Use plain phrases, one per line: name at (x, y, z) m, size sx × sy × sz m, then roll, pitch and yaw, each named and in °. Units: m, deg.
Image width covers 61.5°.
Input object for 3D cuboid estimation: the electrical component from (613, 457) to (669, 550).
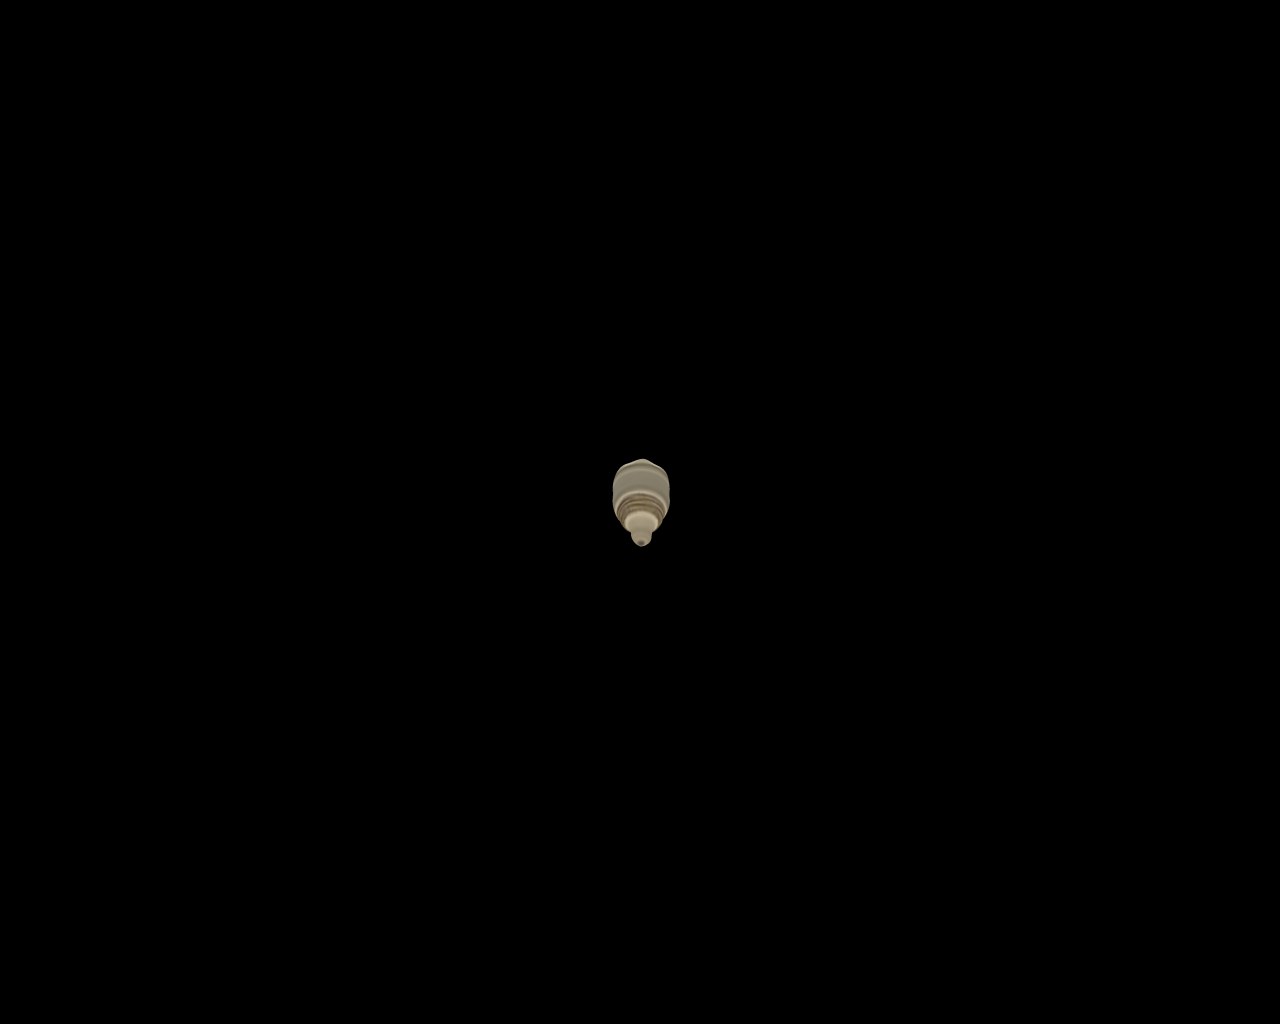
electrical component at (0.001, -0.003, 0.650) m, size 0.035 × 0.035 × 0.061 m, roll 0°, pitch 44°, yaw 0°
